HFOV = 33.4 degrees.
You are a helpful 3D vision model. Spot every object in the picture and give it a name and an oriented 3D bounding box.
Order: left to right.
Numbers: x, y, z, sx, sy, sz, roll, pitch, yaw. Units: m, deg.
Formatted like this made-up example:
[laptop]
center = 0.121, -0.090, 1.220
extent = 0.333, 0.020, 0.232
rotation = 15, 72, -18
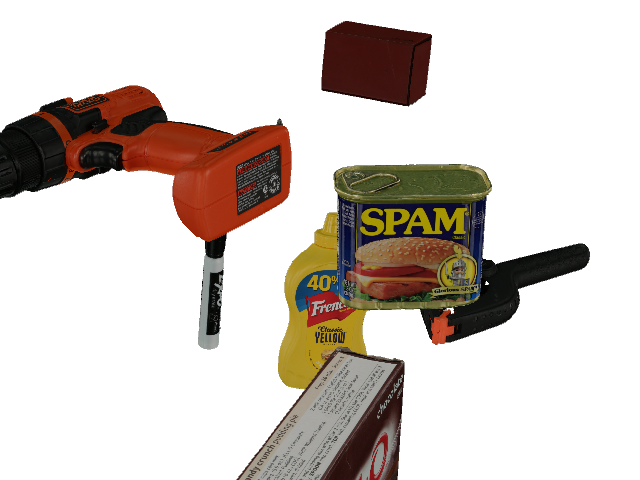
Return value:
[power drill]
center = -0.129, -0.054, 0.722
extent = 0.188, 0.057, 0.184
rotation = 17, 32, 30
[marker]
center = -0.094, 0.040, 0.931
extent = 0.020, 0.121, 0.020
rotation = 5, 28, -3
[pudding box]
center = 0.001, 0.113, 0.468
extent = 0.039, 0.090, 0.113
rotation = 12, 31, 18
[mustard bottle]
center = 0.008, 0.064, 1.154
extent = 0.096, 0.192, 0.058
rotation = 2, 14, -12
[foam brick]
center = 0.046, -0.146, 0.876
extent = 0.078, 0.051, 0.052
rotation = 13, 24, 19
[can of meat]
center = 0.059, -0.002, 0.712
extent = 0.102, 0.084, 0.057
rotation = -1, 24, -2
[clamp]
center = 0.142, 0.032, 1.009
extent = 0.165, 0.036, 0.209
rotation = 18, 34, 29
